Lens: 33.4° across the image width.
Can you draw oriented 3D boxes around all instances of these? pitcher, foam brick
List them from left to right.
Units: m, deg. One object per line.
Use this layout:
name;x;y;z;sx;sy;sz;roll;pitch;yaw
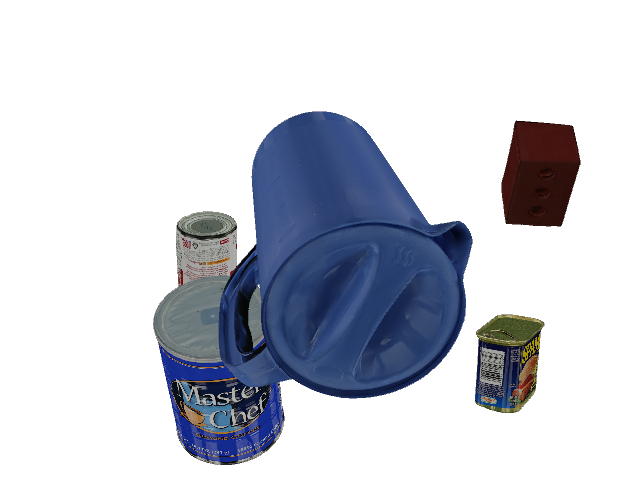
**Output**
pitcher;0.003;0.001;0.782;0.149;0.145;0.243;5;26;-12
foam brick;0.192;-0.058;0.936;0.053;0.051;0.078;3;-44;1

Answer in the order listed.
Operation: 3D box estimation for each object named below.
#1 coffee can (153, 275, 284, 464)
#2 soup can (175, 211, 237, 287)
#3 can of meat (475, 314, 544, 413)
coffee can;-0.088;0.117;0.958;0.103;0.140;0.103;-3;40;2
soup can;-0.127;0.027;1.192;0.068;0.102;0.068;1;26;-1
can of meat;0.210;0.137;1.193;0.058;0.084;0.101;8;14;26
